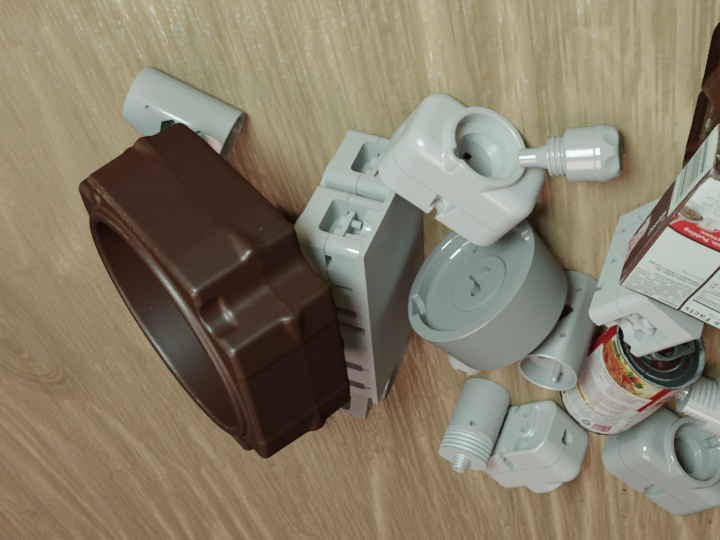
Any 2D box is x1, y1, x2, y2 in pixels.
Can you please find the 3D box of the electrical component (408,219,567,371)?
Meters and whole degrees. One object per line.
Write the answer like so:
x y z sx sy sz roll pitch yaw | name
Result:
0.094 0.019 0.754 0.108 0.108 0.060 -13 136 45 | electrical component

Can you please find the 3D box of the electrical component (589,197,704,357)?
0.190 0.001 0.672 0.050 0.089 0.056 37 146 -17 | electrical component

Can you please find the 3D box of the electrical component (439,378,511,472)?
0.099 0.140 0.938 0.043 0.081 0.043 18 147 12 | electrical component

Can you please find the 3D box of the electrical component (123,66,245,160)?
-0.131 -0.102 0.792 0.077 0.043 0.079 26 147 1 | electrical component

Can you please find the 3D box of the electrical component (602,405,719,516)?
0.255 0.154 0.876 0.095 0.053 0.059 33 147 -11 | electrical component

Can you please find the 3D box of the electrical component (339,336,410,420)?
0.005 0.073 0.902 0.056 0.089 0.050 20 147 9 | electrical component

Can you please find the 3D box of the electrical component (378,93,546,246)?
0.068 -0.066 0.695 0.095 0.053 0.059 33 147 -9 | electrical component

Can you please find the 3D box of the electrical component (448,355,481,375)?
0.093 0.061 0.873 0.040 0.040 0.046 23 153 4 | electrical component

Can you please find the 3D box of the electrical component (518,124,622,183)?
0.128 -0.070 0.658 0.061 0.035 0.035 -2 139 18 | electrical component

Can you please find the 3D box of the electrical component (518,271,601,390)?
0.132 0.044 0.785 0.079 0.077 0.043 -5 136 40 | electrical component

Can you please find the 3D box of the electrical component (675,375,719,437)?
0.270 0.102 0.802 0.081 0.043 0.043 24 147 4 | electrical component

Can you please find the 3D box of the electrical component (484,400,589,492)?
0.152 0.158 0.952 0.059 0.053 0.095 42 144 -23 | electrical component

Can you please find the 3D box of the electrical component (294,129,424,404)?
0.000 0.000 0.788 0.060 0.105 0.186 16 146 16 | electrical component
